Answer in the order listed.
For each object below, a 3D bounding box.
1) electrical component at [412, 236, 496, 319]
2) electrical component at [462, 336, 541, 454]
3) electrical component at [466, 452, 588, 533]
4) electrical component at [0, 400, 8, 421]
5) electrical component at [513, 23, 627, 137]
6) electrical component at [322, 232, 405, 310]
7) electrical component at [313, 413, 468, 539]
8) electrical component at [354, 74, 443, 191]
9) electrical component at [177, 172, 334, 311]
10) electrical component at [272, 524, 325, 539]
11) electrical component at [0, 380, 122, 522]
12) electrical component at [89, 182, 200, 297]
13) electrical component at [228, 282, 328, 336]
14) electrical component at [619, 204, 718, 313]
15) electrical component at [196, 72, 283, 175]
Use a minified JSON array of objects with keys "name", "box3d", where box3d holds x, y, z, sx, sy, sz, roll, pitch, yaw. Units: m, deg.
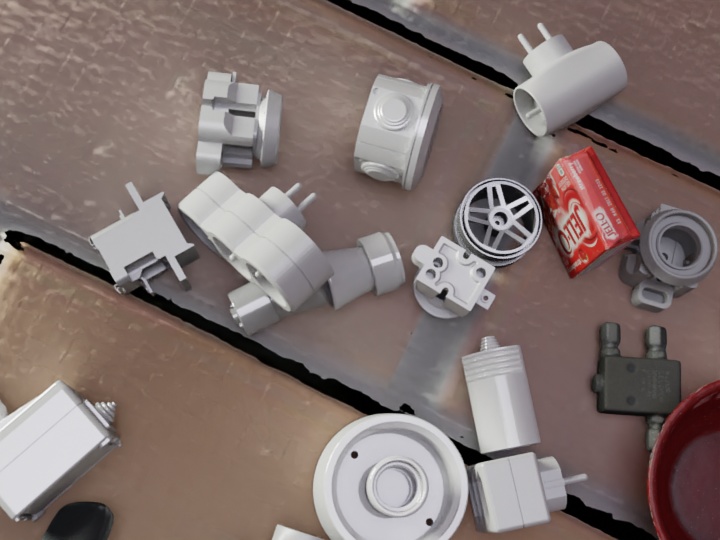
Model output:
[{"name":"electrical component","box3d":[0.065,0.009,0.780,0.066,0.055,0.048,31,76,3]},{"name":"electrical component","box3d":[0.100,0.088,0.771,0.043,0.043,0.081,-9,78,-7]},{"name":"electrical component","box3d":[0.119,0.151,0.746,0.077,0.065,0.047,-10,78,-7]},{"name":"electrical component","box3d":[-0.273,0.090,0.737,0.043,0.043,0.062,-36,81,-12]},{"name":"electrical component","box3d":[0.153,-0.154,0.832,0.077,0.044,0.079,-30,81,-11]},{"name":"electrical component","box3d":[0.000,0.000,0.782,0.055,0.045,0.045,-18,79,-9]},{"name":"electrical component","box3d":[0.023,0.150,0.740,0.108,0.060,0.108,1,77,-5]},{"name":"electrical component","box3d":[0.029,-0.102,0.791,0.051,0.080,0.080,16,76,4]},{"name":"electrical component","box3d":[-0.063,-0.033,0.753,0.074,0.052,0.138,-43,46,-13]},{"name":"electrical component","box3d":[-0.065,0.210,0.727,0.079,0.044,0.077,18,76,0]},{"name":"electrical component","box3d":[-0.209,0.116,0.727,0.096,0.061,0.061,-42,84,-13]},{"name":"electrical component","box3d":[-0.156,-0.017,0.773,0.064,0.042,0.081,-29,81,-9]},{"name":"electrical component","box3d":[-0.062,0.019,0.774,0.065,0.044,0.044,-27,81,-6]},{"name":"electrical component","box3d":[0.230,-0.013,0.799,0.058,0.057,0.078,17,76,-1]},{"name":"electrical component","box3d":[-0.087,-0.106,0.792,0.057,0.058,0.078,6,64,-4]}]
